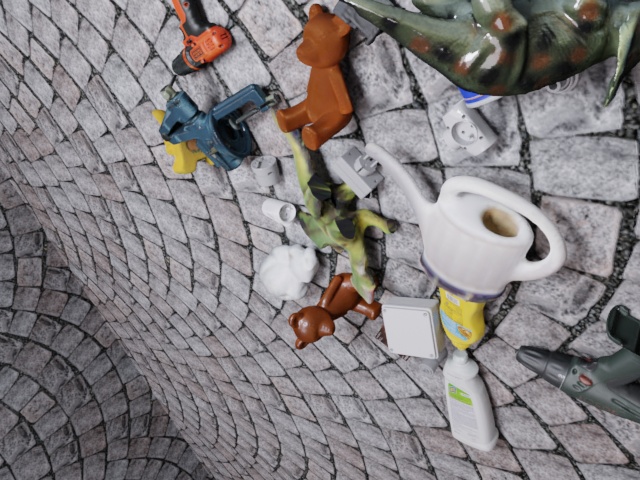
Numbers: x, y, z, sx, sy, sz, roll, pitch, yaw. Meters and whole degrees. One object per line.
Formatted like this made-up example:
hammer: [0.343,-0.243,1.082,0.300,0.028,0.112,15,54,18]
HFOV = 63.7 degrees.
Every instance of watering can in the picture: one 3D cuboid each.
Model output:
watering can: [0.217,-0.023,0.849,0.350,0.106,0.219,29,140,20]

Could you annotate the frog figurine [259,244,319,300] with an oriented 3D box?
frog figurine: [-0.066,0.076,1.203,0.159,0.124,0.137,-8,99,59]

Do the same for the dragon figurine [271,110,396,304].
dragon figurine: [0.003,-0.053,1.046,0.412,0.124,0.239,54,151,5]
